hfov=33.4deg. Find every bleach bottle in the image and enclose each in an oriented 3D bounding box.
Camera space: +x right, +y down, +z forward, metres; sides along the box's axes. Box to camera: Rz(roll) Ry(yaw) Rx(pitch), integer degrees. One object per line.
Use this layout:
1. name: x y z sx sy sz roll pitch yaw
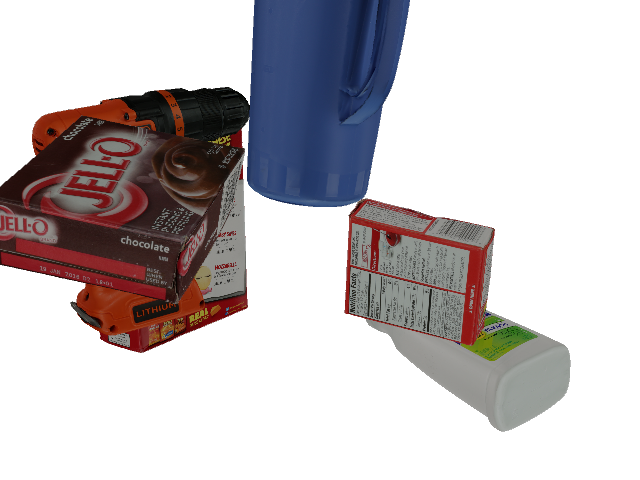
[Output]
1. bleach bottle: 0.120 0.096 1.051 0.102 0.068 0.251 -20 29 -32

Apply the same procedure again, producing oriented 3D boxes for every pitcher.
1. pitcher: 0.006 -0.153 0.906 0.145 0.243 0.149 9 16 11

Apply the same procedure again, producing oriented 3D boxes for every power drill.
1. power drill: -0.136 -0.028 0.864 0.184 0.188 0.057 -14 25 -32

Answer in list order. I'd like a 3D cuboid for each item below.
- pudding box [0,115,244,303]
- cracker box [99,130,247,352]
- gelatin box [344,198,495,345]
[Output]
1. pudding box: -0.093 -0.018 0.508 0.090 0.039 0.113 13 25 5
2. cracker box: -0.152 -0.015 1.077 0.072 0.214 0.163 9 19 36
3. gelatin box: 0.060 0.019 0.666 0.089 0.073 0.030 14 34 20
